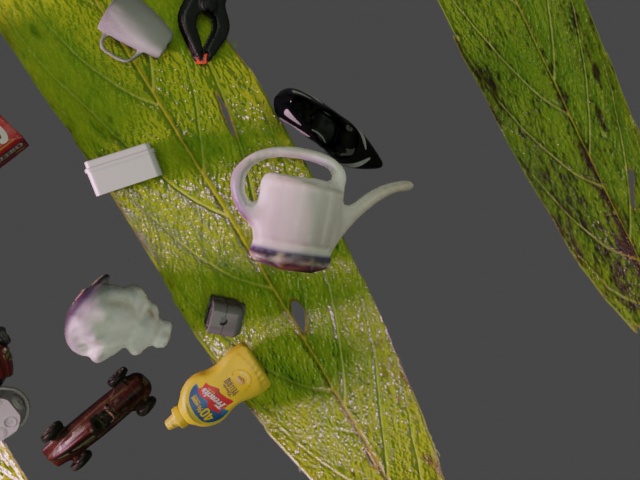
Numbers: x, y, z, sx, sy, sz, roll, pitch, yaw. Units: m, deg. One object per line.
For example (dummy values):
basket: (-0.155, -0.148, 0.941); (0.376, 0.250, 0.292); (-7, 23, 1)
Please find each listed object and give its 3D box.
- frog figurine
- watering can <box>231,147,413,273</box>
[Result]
frog figurine: (-0.332, 0.143, 0.859); (0.159, 0.121, 0.140); (31, 66, -3)
watering can: (0.003, -0.048, 0.949); (0.347, 0.104, 0.224); (10, 91, -16)
